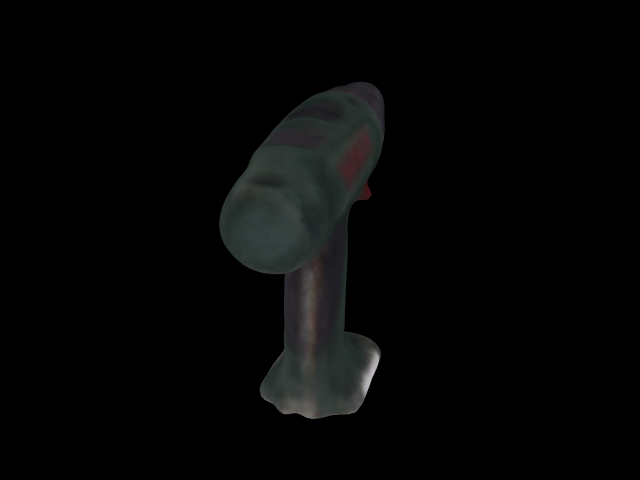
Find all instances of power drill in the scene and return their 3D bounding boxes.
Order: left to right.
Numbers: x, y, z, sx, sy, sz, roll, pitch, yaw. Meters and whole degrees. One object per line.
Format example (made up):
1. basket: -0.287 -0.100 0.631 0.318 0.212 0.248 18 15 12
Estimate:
1. power drill: 0.004 0.001 0.400 0.075 0.208 0.230 5 19 15
